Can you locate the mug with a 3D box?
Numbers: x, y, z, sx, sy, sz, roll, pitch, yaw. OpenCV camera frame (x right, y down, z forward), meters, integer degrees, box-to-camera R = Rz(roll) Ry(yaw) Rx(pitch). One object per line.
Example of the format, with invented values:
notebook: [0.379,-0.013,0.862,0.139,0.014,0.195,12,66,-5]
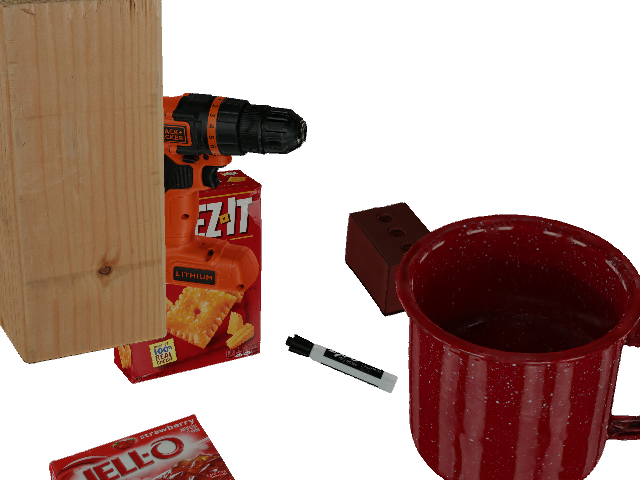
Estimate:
mug: [0.088,0.050,0.423,0.117,0.081,0.093,7,36,14]

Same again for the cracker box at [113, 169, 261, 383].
cracker box: [-0.150,0.039,1.200,0.163,0.214,0.072,-10,23,-28]

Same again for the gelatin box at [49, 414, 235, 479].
gelatin box: [-0.097,0.137,0.586,0.089,0.030,0.073,-15,28,-20]

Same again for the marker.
marker: [0.021,0.126,1.104,0.121,0.020,0.020,22,3,6]

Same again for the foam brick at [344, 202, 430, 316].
foam brick: [0.059,0.014,0.849,0.053,0.051,0.078,-13,38,-20]

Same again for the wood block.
wood block: [-0.148,-0.045,0.628,0.090,0.206,0.090,-9,25,-27]

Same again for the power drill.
power drill: [-0.099,-0.046,0.988,0.184,0.188,0.057,7,30,15]
